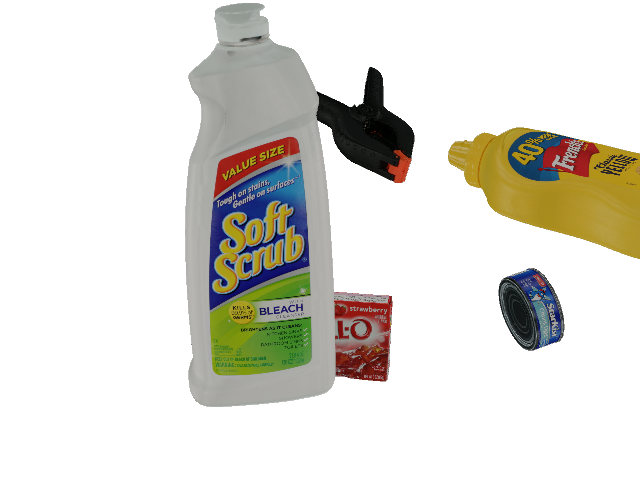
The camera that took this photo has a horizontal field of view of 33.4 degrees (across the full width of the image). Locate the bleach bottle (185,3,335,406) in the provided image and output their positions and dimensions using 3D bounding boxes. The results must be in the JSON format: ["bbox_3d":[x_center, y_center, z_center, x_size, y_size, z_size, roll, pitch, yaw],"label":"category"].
[{"bbox_3d":[-0.046,-0.020,0.670,0.102,0.251,0.068,-5,23,-1],"label":"bleach bottle"}]

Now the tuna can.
[{"bbox_3d":[0.227,0.075,1.157,0.033,0.086,0.086,-18,4,-13],"label":"tuna can"}]

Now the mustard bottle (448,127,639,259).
[{"bbox_3d":[0.176,-0.040,0.753,0.192,0.058,0.096,19,37,33],"label":"mustard bottle"}]

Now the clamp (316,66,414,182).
[{"bbox_3d":[0.029,-0.117,1.045,0.120,0.039,0.171,-10,41,-16],"label":"clamp"}]

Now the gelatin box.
[{"bbox_3d":[0.018,0.084,0.950,0.089,0.073,0.030,4,14,6],"label":"gelatin box"}]
